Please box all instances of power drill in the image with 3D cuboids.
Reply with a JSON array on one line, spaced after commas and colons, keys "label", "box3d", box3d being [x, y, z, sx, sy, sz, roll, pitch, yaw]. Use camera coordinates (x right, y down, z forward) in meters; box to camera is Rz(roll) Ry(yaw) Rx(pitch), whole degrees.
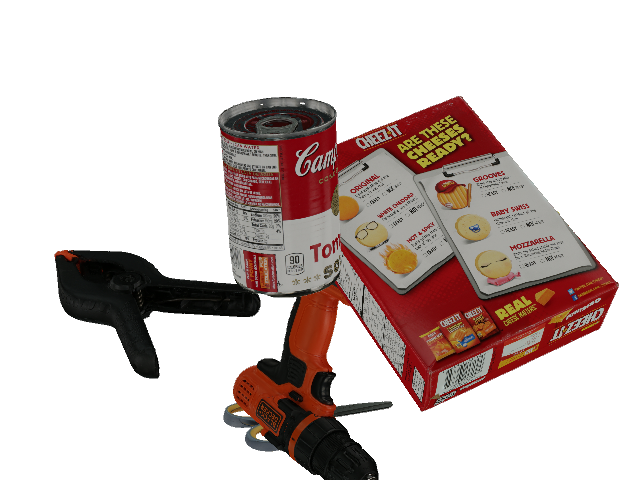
[{"label": "power drill", "box3d": [0.008, 0.110, 0.949, 0.057, 0.188, 0.185, 10, 17, -47]}]

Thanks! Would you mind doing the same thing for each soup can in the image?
[{"label": "soup can", "box3d": [-0.023, -0.025, 0.628, 0.068, 0.102, 0.068, -2, 24, 1]}]

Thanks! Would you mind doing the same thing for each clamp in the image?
[{"label": "clamp", "box3d": [-0.133, 0.042, 0.815, 0.120, 0.039, 0.172, -18, 36, -40]}]

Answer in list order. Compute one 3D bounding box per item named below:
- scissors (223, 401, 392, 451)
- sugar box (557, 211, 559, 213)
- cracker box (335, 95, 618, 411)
[{"label": "scissors", "box3d": [-0.006, 0.204, 1.190, 0.201, 0.016, 0.096, 3, 23, -11]}, {"label": "sugar box", "box3d": [0.193, 0.008, 1.262, 0.176, 0.093, 0.048, -5, 20, -25]}, {"label": "cracker box", "box3d": [0.094, 0.005, 0.820, 0.164, 0.214, 0.072, -23, -33, -17]}]
